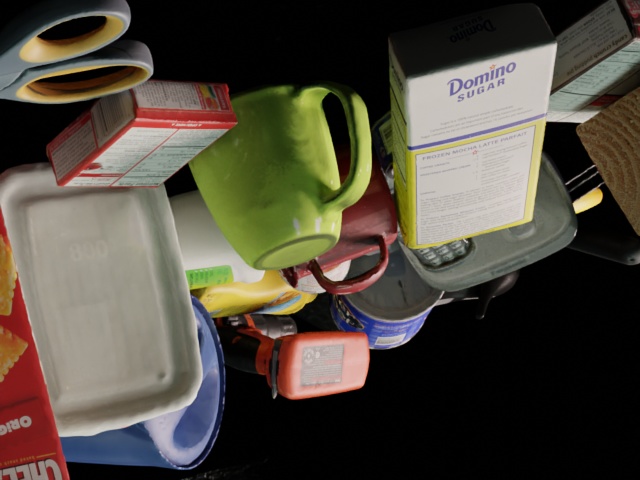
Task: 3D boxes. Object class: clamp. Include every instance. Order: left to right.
[{"bbox_3d":[0.197,-0.018,0.945,0.210,0.164,0.036,-16,124,23],"label":"clamp"}]

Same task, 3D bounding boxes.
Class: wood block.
[{"bbox_3d":[0.288,-0.085,0.757,0.205,0.090,0.091,-23,171,-42],"label":"wood block"}]

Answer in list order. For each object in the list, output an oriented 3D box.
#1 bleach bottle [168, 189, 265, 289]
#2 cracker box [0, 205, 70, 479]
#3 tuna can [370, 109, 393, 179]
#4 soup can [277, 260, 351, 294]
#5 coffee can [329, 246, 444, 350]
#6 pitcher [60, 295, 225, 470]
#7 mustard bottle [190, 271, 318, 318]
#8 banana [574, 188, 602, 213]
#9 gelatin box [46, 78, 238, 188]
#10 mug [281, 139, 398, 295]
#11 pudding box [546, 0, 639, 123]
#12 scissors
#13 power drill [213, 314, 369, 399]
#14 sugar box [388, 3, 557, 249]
[{"bbox_3d":[-0.167,0.018,0.761,0.250,0.068,0.102,-12,167,-9],"label":"bleach bottle"},{"bbox_3d":[-0.224,0.073,0.597,0.071,0.214,0.164,-4,160,-41],"label":"cracker box"},{"bbox_3d":[0.081,-0.074,0.760,0.086,0.034,0.086,-16,165,-5],"label":"tuna can"},{"bbox_3d":[-0.006,0.001,0.866,0.068,0.068,0.102,-16,165,-5],"label":"soup can"},{"bbox_3d":[0.062,0.041,1.016,0.102,0.103,0.140,-16,165,-7],"label":"coffee can"},{"bbox_3d":[-0.203,0.115,0.860,0.243,0.145,0.149,-4,138,21],"label":"pitcher"},{"bbox_3d":[-0.064,0.040,0.953,0.096,0.058,0.191,-25,164,40],"label":"mustard bottle"},{"bbox_3d":[0.186,-0.025,1.051,0.198,0.037,0.069,-18,172,2],"label":"banana"},{"bbox_3d":[-0.103,-0.061,0.614,0.073,0.030,0.089,-4,160,-45],"label":"gelatin box"},{"bbox_3d":[0.008,-0.014,0.749,0.081,0.117,0.093,-20,146,-9],"label":"mug"},{"bbox_3d":[0.186,-0.119,0.714,0.089,0.039,0.114,-4,158,-41],"label":"pudding box"},{"bbox_3d":[-0.172,-0.080,0.496,0.201,0.016,0.096,-11,162,-24],"label":"scissors"},{"bbox_3d":[-0.046,0.100,0.994,0.184,0.057,0.188,-2,-175,-45],"label":"power drill"},{"bbox_3d":[0.094,-0.068,0.682,0.093,0.048,0.176,-14,143,-5],"label":"sugar box"}]
